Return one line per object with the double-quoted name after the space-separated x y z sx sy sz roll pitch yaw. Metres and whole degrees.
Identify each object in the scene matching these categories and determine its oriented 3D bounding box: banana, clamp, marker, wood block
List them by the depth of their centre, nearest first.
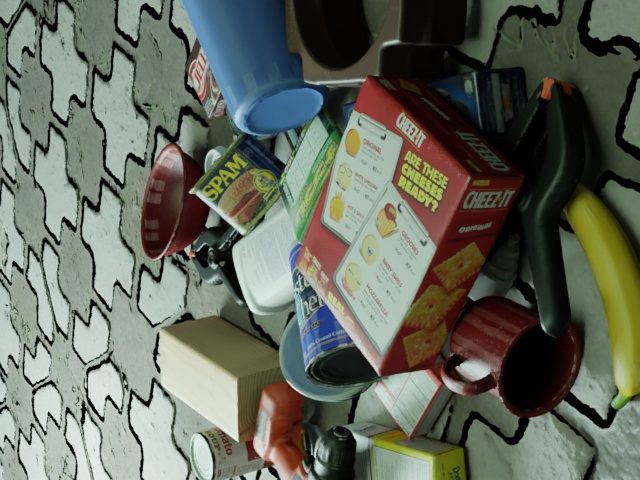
0.236 0.042 0.868 0.070 0.037 0.198 -17 83 58 "banana"
0.170 -0.032 0.905 0.165 0.036 0.210 9 88 61 "clamp"
-0.023 -0.103 1.235 0.020 0.020 0.121 -49 58 50 "marker"
-0.121 0.176 1.387 0.206 0.090 0.090 22 117 52 "wood block"
-0.124 0.013 1.399 0.172 0.039 0.120 19 99 56 "clamp"

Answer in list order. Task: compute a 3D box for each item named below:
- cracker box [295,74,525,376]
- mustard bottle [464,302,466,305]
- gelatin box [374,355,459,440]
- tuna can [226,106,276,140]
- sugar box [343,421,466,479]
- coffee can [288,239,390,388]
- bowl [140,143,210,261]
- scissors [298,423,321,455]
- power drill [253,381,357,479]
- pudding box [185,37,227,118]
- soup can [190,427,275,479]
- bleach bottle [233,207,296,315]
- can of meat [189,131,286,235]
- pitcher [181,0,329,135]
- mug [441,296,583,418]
0.072 -0.013 0.946 0.164 0.071 0.214 52 132 40 "cracker box"
0.107 0.019 1.037 0.096 0.058 0.192 31 123 46 "mustard bottle"
0.099 0.150 1.105 0.073 0.030 0.089 52 134 36 "gelatin box"
-0.080 -0.163 1.293 0.086 0.033 0.086 19 114 53 "tuna can"
0.086 0.254 1.138 0.176 0.048 0.093 3 100 60 "sugar box"
0.026 0.068 1.099 0.103 0.102 0.140 -52 39 48 "coffee can"
-0.190 -0.048 1.444 0.162 0.055 0.162 -30 55 55 "bowl"
-0.011 0.313 1.323 0.096 0.016 0.202 43 131 45 "scissors"
-0.017 0.246 1.218 0.188 0.057 0.184 -124 40 -53 "power drill"
-0.126 -0.223 1.343 0.090 0.039 0.114 62 142 26 "pudding box"
-0.109 0.271 1.382 0.069 0.102 0.068 19 113 54 "soup can"
-0.008 0.001 1.203 0.251 0.067 0.102 -33 74 52 "bleach bottle"
-0.090 -0.068 1.261 0.084 0.057 0.102 41 114 -8 "can of meat"
-0.076 -0.237 1.181 0.145 0.148 0.243 -37 63 37 "pitcher"
0.158 0.103 0.934 0.082 0.117 0.093 28 138 56 "mug"
